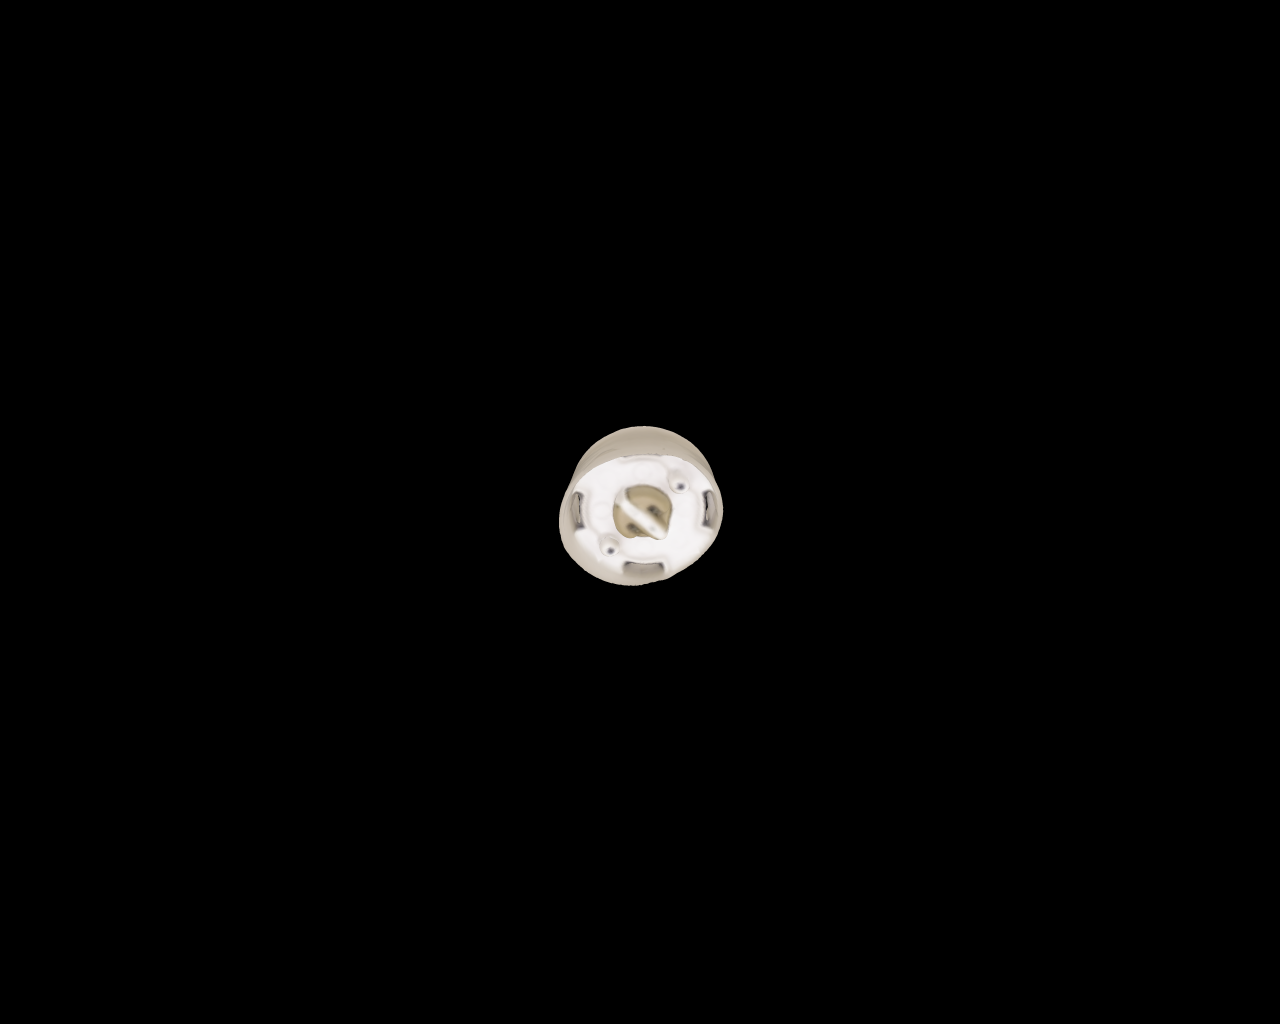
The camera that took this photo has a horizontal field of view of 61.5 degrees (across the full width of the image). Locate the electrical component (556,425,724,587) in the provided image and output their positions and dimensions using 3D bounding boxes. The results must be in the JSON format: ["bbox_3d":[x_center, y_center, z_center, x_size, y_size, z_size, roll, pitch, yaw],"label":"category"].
[{"bbox_3d":[0.001,-0.003,0.650,0.099,0.099,0.064,0,27,0],"label":"electrical component"}]
